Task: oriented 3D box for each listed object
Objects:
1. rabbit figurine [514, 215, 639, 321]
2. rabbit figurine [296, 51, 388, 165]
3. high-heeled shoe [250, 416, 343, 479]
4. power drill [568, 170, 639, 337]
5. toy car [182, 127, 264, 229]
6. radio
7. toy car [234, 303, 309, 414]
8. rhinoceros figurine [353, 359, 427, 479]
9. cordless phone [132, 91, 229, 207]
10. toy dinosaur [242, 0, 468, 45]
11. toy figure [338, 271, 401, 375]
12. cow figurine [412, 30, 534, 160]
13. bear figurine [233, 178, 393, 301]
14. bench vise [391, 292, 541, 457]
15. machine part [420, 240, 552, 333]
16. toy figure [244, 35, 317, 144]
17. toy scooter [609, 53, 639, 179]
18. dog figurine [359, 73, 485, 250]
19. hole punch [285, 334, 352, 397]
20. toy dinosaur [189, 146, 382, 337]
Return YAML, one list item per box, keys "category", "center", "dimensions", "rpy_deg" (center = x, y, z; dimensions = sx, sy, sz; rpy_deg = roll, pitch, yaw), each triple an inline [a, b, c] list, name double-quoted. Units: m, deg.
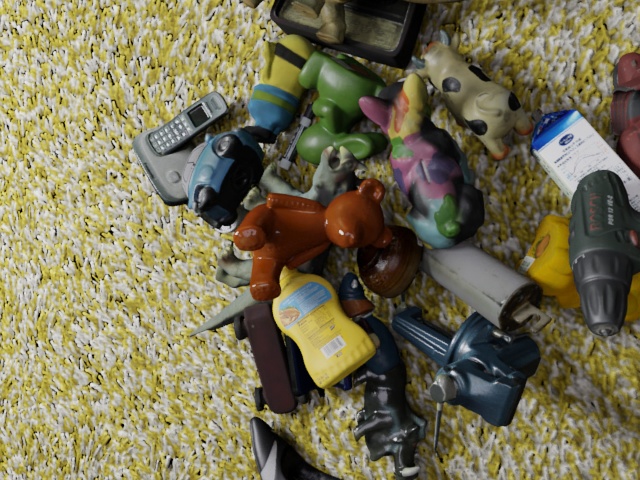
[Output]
- category: "rabbit figurine"
  center: [0.374, 0.049, 0.721]
  dimensions: [0.173, 0.162, 0.122]
  rpy_deg: [32, 87, -3]
- category: "rabbit figurine"
  center: [0.034, -0.188, 0.850]
  dimensions: [0.159, 0.121, 0.170]
  rpy_deg: [36, 120, 12]
- category: "high-heeled shoe"
  center: [-0.004, 0.371, 0.860]
  dimensions: [0.145, 0.086, 0.248]
  rpy_deg: [-32, 85, 11]
- category: "power drill"
  center: [0.391, 0.011, 0.605]
  dimensions: [0.207, 0.085, 0.232]
  rpy_deg: [-7, 45, 18]
- category: "toy car"
  center: [-0.167, -0.104, 0.870]
  dimensions: [0.103, 0.109, 0.161]
  rpy_deg: [20, 78, 30]
- category: "radio"
  center: [0.049, -0.369, 0.852]
  dimensions: [0.230, 0.073, 0.131]
  rpy_deg: [23, 96, 16]
- category: "toy car"
  center: [-0.078, 0.191, 0.872]
  dimensions: [0.089, 0.053, 0.202]
  rpy_deg: [-11, 107, 7]
- category: "rhinoceros figurine"
  center: [0.108, 0.275, 0.832]
  dimensions: [0.112, 0.073, 0.190]
  rpy_deg: [-9, 85, 6]
- category: "cordless phone"
  center: [-0.216, -0.157, 0.930]
  dimensions: [0.184, 0.088, 0.146]
  rpy_deg: [-34, 80, 10]
- category: "toy dinosaur"
  center: [0.026, -0.397, 0.772]
  dimensions: [0.472, 0.105, 0.198]
  rpy_deg: [28, 93, 13]
- category: "toy figure"
  center: [0.066, 0.122, 0.797]
  dimensions: [0.058, 0.064, 0.154]
  rpy_deg: [-22, 76, -24]
- category: "cow figurine"
  center: [0.207, -0.215, 0.771]
  dimensions: [0.085, 0.127, 0.195]
  rpy_deg: [-39, 48, 11]
- category: "bear figurine"
  center: [-0.001, -0.005, 0.720]
  dimensions: [0.196, 0.132, 0.120]
  rpy_deg: [-5, 121, 8]
- category: "bench vise"
  center: [0.185, 0.157, 0.756]
  dimensions: [0.241, 0.223, 0.128]
  rpy_deg: [30, 129, 42]
- category: "machine part"
  center: [0.218, 0.051, 0.751]
  dimensions: [0.243, 0.079, 0.079]
  rpy_deg: [40, 103, 50]
- category: "toy figure"
  center: [-0.063, -0.246, 0.883]
  dimensions: [0.089, 0.082, 0.180]
  rpy_deg: [18, 88, -1]
- category: "toy scooter"
  center: [0.429, -0.164, 0.700]
  dimensions: [0.075, 0.135, 0.183]
  rpy_deg: [-12, 87, 15]
- category: "dog figurine"
  center: [0.138, -0.116, 0.742]
  dimensions: [0.108, 0.219, 0.192]
  rpy_deg: [-22, 40, 22]
- category: "hole punch"
  center: [0.010, 0.177, 0.835]
  dimensions: [0.092, 0.115, 0.142]
  rpy_deg: [-14, 83, 16]
- category: "toy dinosaur"
  center: [-0.051, 0.020, 0.860]
  dimensions: [0.192, 0.131, 0.404]
  rpy_deg: [27, 109, -1]
